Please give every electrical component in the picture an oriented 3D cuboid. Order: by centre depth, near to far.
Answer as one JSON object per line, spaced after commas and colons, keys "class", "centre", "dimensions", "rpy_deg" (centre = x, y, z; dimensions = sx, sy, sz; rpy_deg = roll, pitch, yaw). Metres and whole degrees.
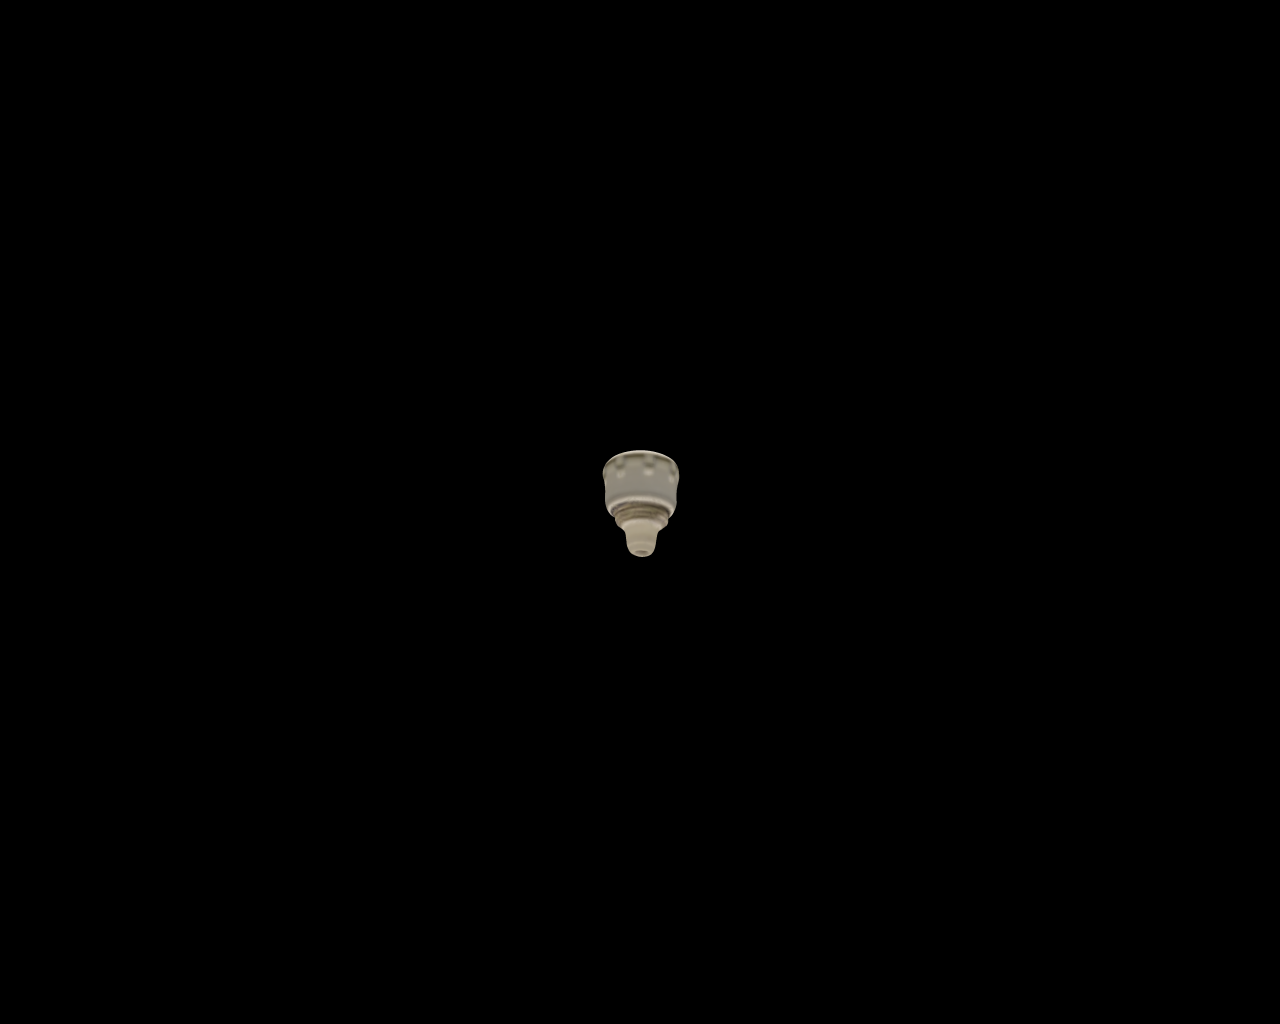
{"class": "electrical component", "centre": [0.001, -0.003, 0.650], "dimensions": [0.048, 0.062, 0.048], "rpy_deg": [0, -23, 0]}
